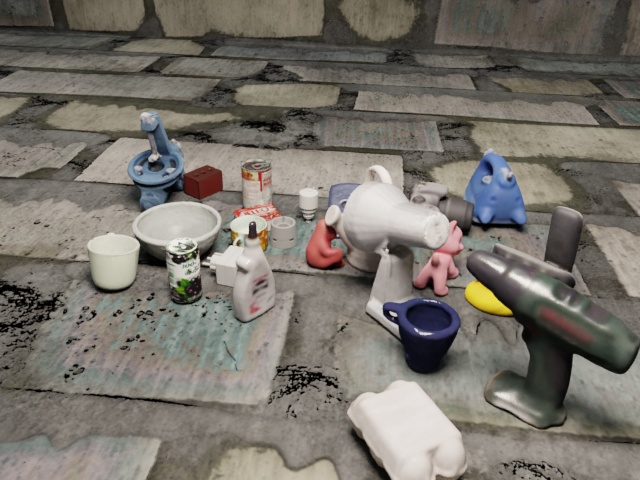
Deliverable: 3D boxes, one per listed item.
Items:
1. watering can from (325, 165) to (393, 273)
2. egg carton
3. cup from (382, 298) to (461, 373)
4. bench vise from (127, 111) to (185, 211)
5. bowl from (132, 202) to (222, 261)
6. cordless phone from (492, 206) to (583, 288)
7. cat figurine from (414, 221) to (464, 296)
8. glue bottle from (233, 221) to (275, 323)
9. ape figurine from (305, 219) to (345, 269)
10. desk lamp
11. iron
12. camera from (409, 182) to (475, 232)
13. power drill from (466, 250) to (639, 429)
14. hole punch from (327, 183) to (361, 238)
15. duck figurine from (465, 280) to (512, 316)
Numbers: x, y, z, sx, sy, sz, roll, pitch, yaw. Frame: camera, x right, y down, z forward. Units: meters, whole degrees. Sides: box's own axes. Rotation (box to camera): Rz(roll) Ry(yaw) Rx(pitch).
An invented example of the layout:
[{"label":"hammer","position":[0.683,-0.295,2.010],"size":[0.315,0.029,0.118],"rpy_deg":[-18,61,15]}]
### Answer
[{"label":"watering can","position":[0.098,-0.043,1.070],"size":[0.173,0.194,0.100],"rpy_deg":[-24,39,-36]},{"label":"egg carton","position":[0.107,0.243,0.710],"size":[0.107,0.069,0.150],"rpy_deg":[-14,34,-24]},{"label":"cup","position":[0.144,0.144,0.854],"size":[0.117,0.095,0.092],"rpy_deg":[16,34,23]},{"label":"bench vise","position":[-0.366,-0.195,1.274],"size":[0.121,0.220,0.207],"rpy_deg":[-5,31,-11]},{"label":"bowl","position":[-0.271,-0.006,1.103],"size":[0.167,0.075,0.167],"rpy_deg":[2,31,-1]},{"label":"cordless phone","position":[0.382,0.012,1.003],"size":[0.147,0.185,0.094],"rpy_deg":[25,38,33]},{"label":"cat figurine","position":[0.223,0.020,1.047],"size":[0.067,0.118,0.128],"rpy_deg":[15,33,21]},{"label":"glue bottle","position":[-0.108,0.047,0.927],"size":[0.037,0.173,0.078],"rpy_deg":[23,37,31]},{"label":"ape figurine","position":[0.010,0.004,1.086],"size":[0.076,0.092,0.077],"rpy_deg":[-3,31,-8]},{"label":"desk lamp","position":[0.133,0.027,0.935],"size":[0.118,0.214,0.202],"rpy_deg":[-19,36,-31]},{"label":"iron","position":[0.388,-0.134,1.292],"size":[0.118,0.141,0.258],"rpy_deg":[1,31,-1]},{"label":"camera","position":[0.250,-0.059,1.198],"size":[0.136,0.101,0.143],"rpy_deg":[10,32,14]},{"label":"power drill","position":[0.285,0.138,0.762],"size":[0.228,0.208,0.076],"rpy_deg":[23,37,31]},{"label":"hole punch","position":[0.069,-0.061,1.200],"size":[0.108,0.091,0.101],"rpy_deg":[3,31,3]},{"label":"duck figurine","position":[0.307,0.076,0.988],"size":[0.104,0.086,0.078],"rpy_deg":[20,35,28]}]
